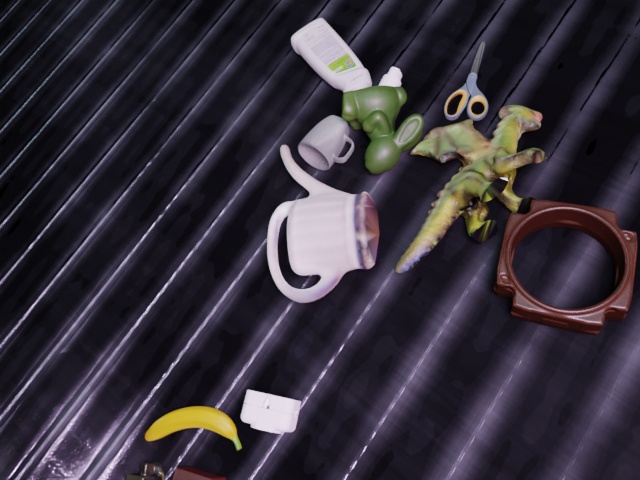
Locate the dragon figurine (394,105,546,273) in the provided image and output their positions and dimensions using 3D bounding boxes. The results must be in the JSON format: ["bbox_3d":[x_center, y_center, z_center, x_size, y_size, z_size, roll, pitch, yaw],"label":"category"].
[{"bbox_3d":[0.265,-0.126,0.983,0.410,0.120,0.248,-32,45,1],"label":"dragon figurine"}]

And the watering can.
[{"bbox_3d":[0.003,-0.051,1.011,0.224,0.102,0.354,-6,66,14],"label":"watering can"}]
